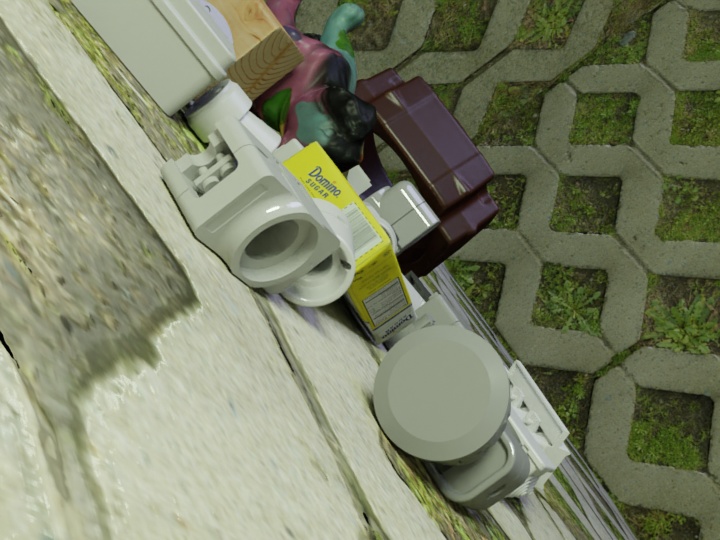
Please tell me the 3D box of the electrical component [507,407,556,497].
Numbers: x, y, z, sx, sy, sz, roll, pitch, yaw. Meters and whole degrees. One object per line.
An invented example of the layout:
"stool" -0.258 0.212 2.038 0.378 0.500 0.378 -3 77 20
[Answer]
"electrical component" 0.116 0.144 0.905 0.099 0.048 0.100 55 6 19

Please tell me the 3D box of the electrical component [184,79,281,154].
"electrical component" -0.089 -0.098 0.747 0.055 0.045 0.045 51 6 -22

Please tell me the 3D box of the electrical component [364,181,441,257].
"electrical component" 0.024 -0.042 1.055 0.059 0.095 0.054 53 5 4

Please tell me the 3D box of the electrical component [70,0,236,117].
"electrical component" -0.137 -0.166 0.704 0.113 0.057 0.078 51 6 -21

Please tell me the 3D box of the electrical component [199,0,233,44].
"electrical component" -0.138 -0.203 0.763 0.138 0.074 0.052 51 44 -22

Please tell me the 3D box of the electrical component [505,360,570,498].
"electrical component" 0.139 0.143 1.016 0.063 0.078 0.121 26 18 -25

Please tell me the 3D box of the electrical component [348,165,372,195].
"electrical component" -0.026 -0.084 1.068 0.042 0.064 0.081 54 6 -9

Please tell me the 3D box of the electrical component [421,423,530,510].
"electrical component" 0.065 0.105 0.700 0.095 0.054 0.059 56 6 27

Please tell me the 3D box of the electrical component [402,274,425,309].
"electrical component" 0.030 0.028 0.938 0.081 0.043 0.043 49 7 -33

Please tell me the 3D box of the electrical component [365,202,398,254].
"electrical component" 0.003 -0.026 0.989 0.078 0.058 0.057 52 3 -16

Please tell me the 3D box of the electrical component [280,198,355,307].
"electrical component" -0.030 -0.010 0.645 0.055 0.055 0.047 51 10 -22

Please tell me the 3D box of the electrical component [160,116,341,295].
"electrical component" -0.055 -0.029 0.571 0.055 0.050 0.089 56 7 32

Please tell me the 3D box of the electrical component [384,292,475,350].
"electrical component" 0.069 0.070 0.912 0.061 0.062 0.096 55 6 23

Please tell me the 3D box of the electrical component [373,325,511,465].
"electrical component" 0.051 0.077 0.645 0.080 0.080 0.051 55 1 23

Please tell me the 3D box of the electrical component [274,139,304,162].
"electrical component" -0.055 -0.075 0.865 0.075 0.047 0.083 56 6 28
